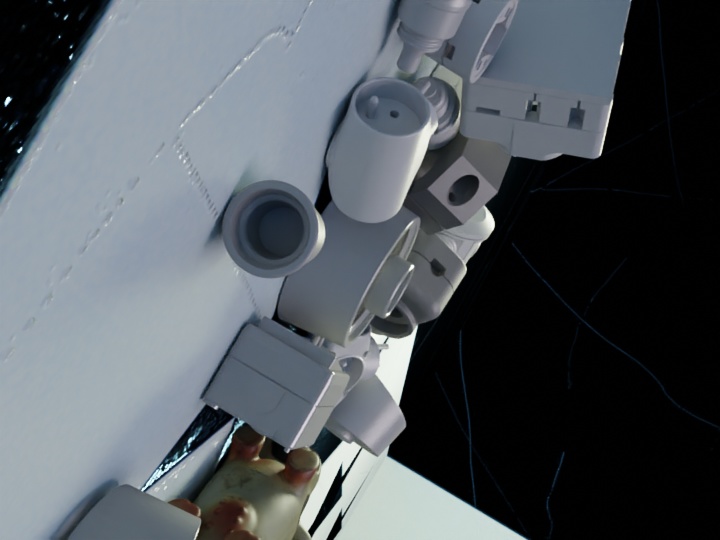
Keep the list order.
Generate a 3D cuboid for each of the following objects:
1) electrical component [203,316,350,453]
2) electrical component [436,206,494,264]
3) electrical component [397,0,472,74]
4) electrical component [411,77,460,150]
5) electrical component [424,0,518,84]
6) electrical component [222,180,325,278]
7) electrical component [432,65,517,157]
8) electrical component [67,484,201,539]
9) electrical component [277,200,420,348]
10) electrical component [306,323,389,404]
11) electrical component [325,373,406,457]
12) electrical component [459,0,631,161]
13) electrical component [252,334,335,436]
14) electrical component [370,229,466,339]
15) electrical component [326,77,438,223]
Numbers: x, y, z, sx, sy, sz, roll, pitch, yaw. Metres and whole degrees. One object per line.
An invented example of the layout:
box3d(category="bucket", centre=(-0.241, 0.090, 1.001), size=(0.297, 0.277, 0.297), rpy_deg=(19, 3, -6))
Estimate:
box3d(category="electrical component", centre=(-0.046, 0.069, 0.665), size=(0.061, 0.062, 0.096), rpy_deg=(-60, 171, -3))
box3d(category="electrical component", centre=(0.066, -0.039, 0.892), size=(0.051, 0.080, 0.080), rpy_deg=(-60, 172, 30))
box3d(category="electrical component", centre=(0.035, -0.132, 0.572), size=(0.035, 0.035, 0.061), rpy_deg=(-50, 169, -50))
box3d(category="electrical component", centre=(0.044, -0.104, 0.685), size=(0.040, 0.040, 0.078), rpy_deg=(-60, 171, -5))
box3d(category="electrical component", centre=(0.057, -0.142, 0.615), size=(0.055, 0.047, 0.055), rpy_deg=(-58, 170, -15))
box3d(category="electrical component", centre=(-0.037, -0.018, 0.512), size=(0.044, 0.044, 0.065), rpy_deg=(-61, 176, 3))
box3d(category="electrical component", centre=(0.087, -0.106, 0.808), size=(0.052, 0.074, 0.138), rpy_deg=(-60, 171, -6))
box3d(category="electrical component", centre=(-0.120, 0.159, 0.535), size=(0.099, 0.064, 0.099), rpy_deg=(-58, 171, -15))
box3d(category="electrical component", centre=(0.000, 0.000, 0.705), size=(0.108, 0.060, 0.108), rpy_deg=(-58, 170, -15))
box3d(category="electrical component", centre=(-0.011, 0.069, 0.841), size=(0.079, 0.044, 0.077), rpy_deg=(1, 125, -38))
box3d(category="electrical component", centre=(-0.006, 0.110, 0.916), size=(0.064, 0.099, 0.099), rpy_deg=(-52, 170, -11))
box3d(category="electrical component", centre=(0.124, -0.148, 0.696), size=(0.061, 0.089, 0.150), rpy_deg=(87, 18, -54))
box3d(category="electrical component", centre=(-0.042, 0.073, 0.758), size=(0.079, 0.043, 0.077), rpy_deg=(-63, 171, 12))
box3d(category="electrical component", centre=(0.031, 0.014, 0.850), size=(0.095, 0.054, 0.059), rpy_deg=(-23, -153, 56))
box3d(category="electrical component", centre=(0.019, -0.078, 0.615), size=(0.079, 0.044, 0.077), rpy_deg=(-54, 169, -34))
